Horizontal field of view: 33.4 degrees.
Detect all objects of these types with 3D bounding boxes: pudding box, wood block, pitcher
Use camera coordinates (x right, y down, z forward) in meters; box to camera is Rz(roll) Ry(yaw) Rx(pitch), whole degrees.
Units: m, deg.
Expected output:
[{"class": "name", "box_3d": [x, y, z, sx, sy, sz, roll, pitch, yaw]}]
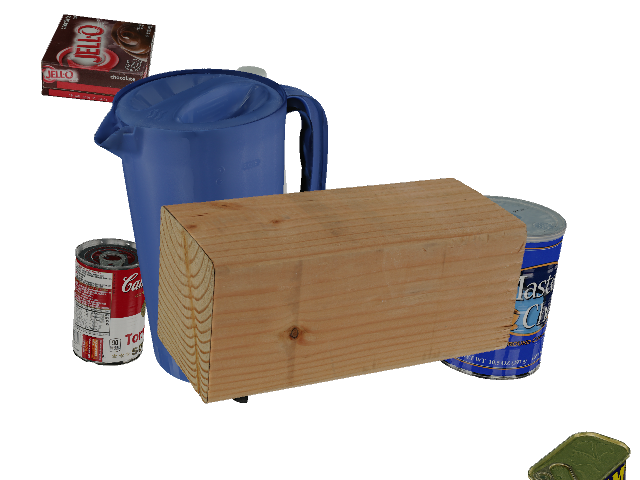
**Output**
[{"class": "pudding box", "box_3d": [-0.204, -0.168, 0.987, 0.090, 0.039, 0.113, 7, 32, -6]}, {"class": "wood block", "box_3d": [0.013, 0.025, 0.657, 0.205, 0.091, 0.090, -7, 26, -26]}, {"class": "pitcher", "box_3d": [-0.081, -0.011, 0.867, 0.149, 0.243, 0.144, 7, 30, 14]}]

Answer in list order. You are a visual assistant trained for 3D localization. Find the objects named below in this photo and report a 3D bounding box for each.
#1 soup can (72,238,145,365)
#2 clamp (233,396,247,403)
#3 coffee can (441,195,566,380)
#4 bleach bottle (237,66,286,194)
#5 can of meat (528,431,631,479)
[{"class": "soup can", "box_3d": [-0.197, 0.058, 1.000, 0.068, 0.102, 0.068, 6, 21, -3]}, {"class": "clamp", "box_3d": [-0.119, 0.128, 1.262, 0.210, 0.036, 0.164, 14, 23, 25]}, {"class": "coffee can", "box_3d": [0.161, 0.041, 0.975, 0.103, 0.140, 0.103, 5, 21, -2]}, {"class": "bleach bottle", "box_3d": [-0.074, -0.056, 1.120, 0.103, 0.251, 0.068, 18, 27, 23]}, {"class": "can of meat", "box_3d": [0.228, 0.230, 0.940, 0.058, 0.084, 0.101, 14, 26, 41]}]
